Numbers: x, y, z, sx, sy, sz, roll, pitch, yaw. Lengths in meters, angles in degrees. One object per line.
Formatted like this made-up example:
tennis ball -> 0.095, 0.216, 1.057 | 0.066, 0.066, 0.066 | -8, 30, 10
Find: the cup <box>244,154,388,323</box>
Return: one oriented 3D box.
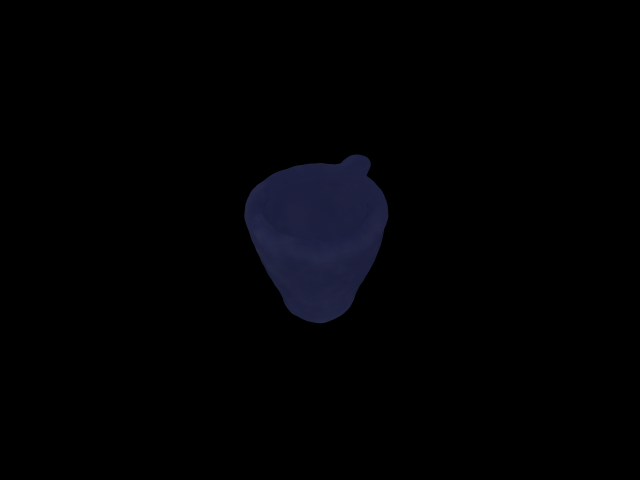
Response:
cup -> 0.004, 0.001, 0.400 | 0.091, 0.095, 0.118 | 19, 46, 19
